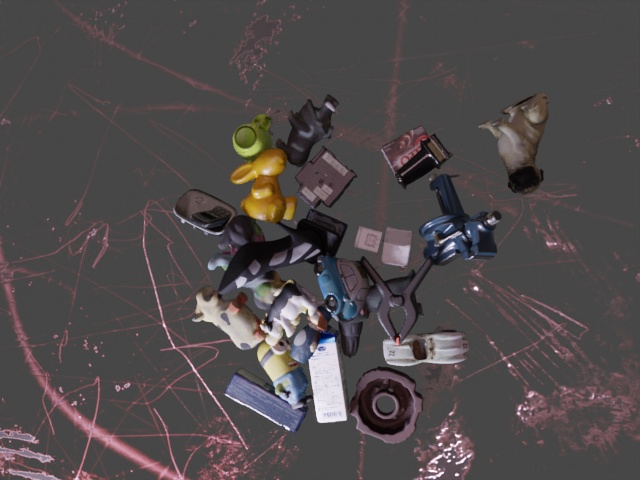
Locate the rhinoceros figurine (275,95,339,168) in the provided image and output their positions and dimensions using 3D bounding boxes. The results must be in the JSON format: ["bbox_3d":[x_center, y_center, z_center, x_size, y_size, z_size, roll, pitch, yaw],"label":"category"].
[{"bbox_3d":[-0.027,-0.269,1.302,0.112,0.073,0.190,33,95,7],"label":"rhinoceros figurine"}]

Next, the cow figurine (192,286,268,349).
[{"bbox_3d":[-0.226,0.190,1.323,0.195,0.085,0.127,46,115,-6],"label":"cow figurine"}]

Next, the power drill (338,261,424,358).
[{"bbox_3d":[0.141,0.158,1.286,0.207,0.086,0.232,-9,87,15],"label":"power drill"}]

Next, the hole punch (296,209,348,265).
[{"bbox_3d":[-0.003,-0.004,1.304,0.142,0.092,0.115,23,123,4],"label":"hole punch"}]

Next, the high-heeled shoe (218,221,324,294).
[{"bbox_3d":[-0.110,0.059,1.239,0.248,0.086,0.145,-45,124,12],"label":"high-heeled shoe"}]

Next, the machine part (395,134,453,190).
[{"bbox_3d":[0.234,-0.178,1.249,0.139,0.039,0.084,-41,97,3],"label":"machine part"}]

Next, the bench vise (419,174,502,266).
[{"bbox_3d":[0.301,-0.055,1.213,0.129,0.223,0.240,-3,66,-21],"label":"bench vise"}]

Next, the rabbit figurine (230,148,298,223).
[{"bbox_3d":[-0.127,-0.140,1.297,0.163,0.122,0.173,21,112,28],"label":"rabbit figurine"}]

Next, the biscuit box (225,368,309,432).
[{"bbox_3d":[-0.130,0.395,1.327,0.203,0.059,0.062,28,93,7],"label":"biscuit box"}]

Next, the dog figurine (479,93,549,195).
[{"bbox_3d":[0.482,-0.219,1.233,0.172,0.121,0.190,-32,101,10],"label":"dog figurine"}]

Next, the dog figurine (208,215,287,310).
[{"bbox_3d":[-0.143,0.059,1.307,0.219,0.108,0.191,26,91,2],"label":"dog figurine"}]

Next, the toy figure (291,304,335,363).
[{"bbox_3d":[-0.013,0.208,1.236,0.064,0.057,0.154,28,90,28],"label":"toy figure"}]

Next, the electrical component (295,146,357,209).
[{"bbox_3d":[0.007,-0.143,1.307,0.115,0.058,0.134,44,96,7],"label":"electrical component"}]

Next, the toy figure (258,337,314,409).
[{"bbox_3d":[-0.087,0.320,1.298,0.089,0.082,0.180,-28,76,4],"label":"toy figure"}]

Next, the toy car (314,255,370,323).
[{"bbox_3d":[0.060,0.099,1.212,0.103,0.109,0.161,-26,70,21],"label":"toy car"}]

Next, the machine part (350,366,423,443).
[{"bbox_3d":[0.160,0.392,1.291,0.179,0.056,0.179,0,89,8],"label":"machine part"}]

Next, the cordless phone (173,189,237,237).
[{"bbox_3d":[-0.292,-0.061,1.284,0.147,0.184,0.088,27,98,6],"label":"cordless phone"}]

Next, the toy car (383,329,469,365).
[{"bbox_3d":[0.252,0.256,1.277,0.202,0.056,0.073,-5,90,8],"label":"toy car"}]

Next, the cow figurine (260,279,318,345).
[{"bbox_3d":[-0.088,0.170,1.245,0.098,0.068,0.167,41,108,-11],"label":"cow figurine"}]
